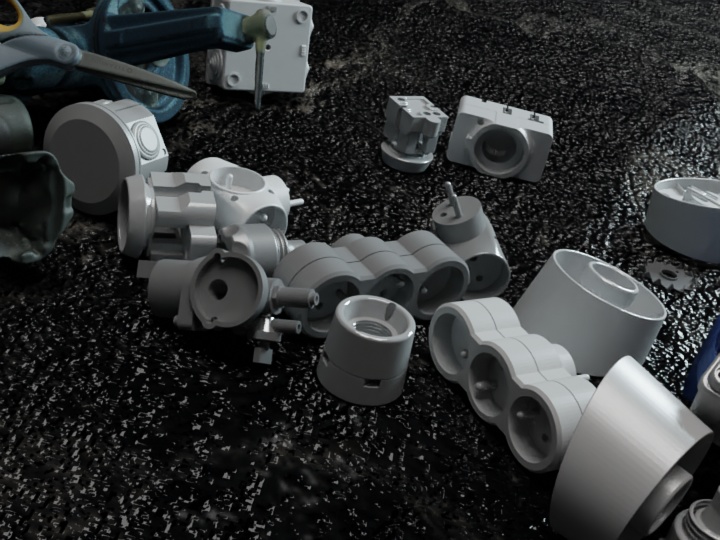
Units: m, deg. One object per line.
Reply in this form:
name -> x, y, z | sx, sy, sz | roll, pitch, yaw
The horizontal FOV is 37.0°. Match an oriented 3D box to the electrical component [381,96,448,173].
electrical component -> 0.046, -0.120, 0.959 | 0.048, 0.055, 0.066 | -5, 34, -30

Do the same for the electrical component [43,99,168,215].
electrical component -> -0.183, -0.084, 0.776 | 0.080, 0.080, 0.051 | 24, 26, 17

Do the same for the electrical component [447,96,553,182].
electrical component -> 0.130, -0.121, 1.001 | 0.089, 0.050, 0.055 | 15, 29, 1

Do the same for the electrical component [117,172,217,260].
electrical component -> -0.134, -0.036, 0.736 | 0.057, 0.058, 0.078 | 2, 39, -21

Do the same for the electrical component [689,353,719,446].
electrical component -> 0.250, 0.064, 0.572 | 0.109, 0.056, 0.109 | 35, 65, 23

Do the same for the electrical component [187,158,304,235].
electrical component -> -0.079, -0.050, 0.797 | 0.079, 0.044, 0.077 | -14, 39, -39

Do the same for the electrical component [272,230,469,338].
electrical component -> 0.000, 0.000, 0.736 | 0.138, 0.052, 0.073 | -8, 36, -33

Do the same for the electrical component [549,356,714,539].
electrical component -> 0.139, 0.104, 0.571 | 0.064, 0.099, 0.099 | 39, 37, 27

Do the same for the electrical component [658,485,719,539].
electrical component -> 0.186, 0.140, 0.564 | 0.048, 0.062, 0.048 | 10, 30, -6

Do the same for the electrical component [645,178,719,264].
electrical component -> 0.302, -0.050, 0.938 | 0.099, 0.064, 0.099 | 11, 30, -6

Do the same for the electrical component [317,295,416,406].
electrical component -> 0.005, 0.048, 0.661 | 0.055, 0.047, 0.055 | 10, 30, -6

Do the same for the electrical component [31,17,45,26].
electrical component -> -0.299, -0.220, 1.007 | 0.035, 0.035, 0.061 | 2, 29, -20

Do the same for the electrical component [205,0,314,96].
electrical component -> -0.095, -0.214, 1.020 | 0.100, 0.099, 0.048 | -2, 20, -25

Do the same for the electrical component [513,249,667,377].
electrical component -> 0.165, 0.031, 0.767 | 0.099, 0.064, 0.099 | 22, 22, -10

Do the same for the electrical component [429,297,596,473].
electrical component -> 0.109, 0.066, 0.669 | 0.074, 0.052, 0.138 | -6, 34, -30

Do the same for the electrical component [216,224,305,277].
electrical component -> -0.067, -0.011, 0.736 | 0.062, 0.043, 0.043 | -4, 34, -32

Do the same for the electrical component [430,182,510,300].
electrical component -> 0.076, -0.028, 0.794 | 0.043, 0.079, 0.077 | -19, 33, 2
